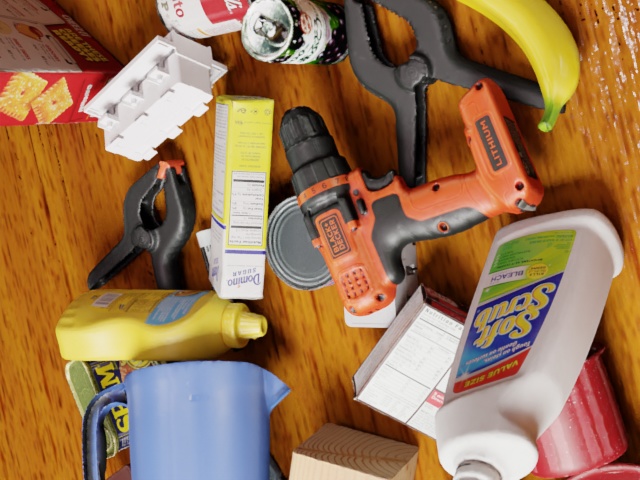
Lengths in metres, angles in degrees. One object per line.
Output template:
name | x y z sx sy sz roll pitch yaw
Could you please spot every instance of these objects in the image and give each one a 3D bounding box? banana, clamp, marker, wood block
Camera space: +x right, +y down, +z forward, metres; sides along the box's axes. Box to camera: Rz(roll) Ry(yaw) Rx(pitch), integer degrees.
banana | 0.143 -0.175 0.839 0.198 0.069 0.037 53 161 22
clamp | 0.094 -0.140 0.884 0.165 0.036 0.210 -31 81 26
marker | -0.094 0.049 1.029 0.020 0.020 0.121 -18 86 31
wood block | 0.019 0.281 0.938 0.091 0.090 0.206 12 102 20
clamp | -0.175 -0.001 1.059 0.120 0.039 0.171 14 103 18

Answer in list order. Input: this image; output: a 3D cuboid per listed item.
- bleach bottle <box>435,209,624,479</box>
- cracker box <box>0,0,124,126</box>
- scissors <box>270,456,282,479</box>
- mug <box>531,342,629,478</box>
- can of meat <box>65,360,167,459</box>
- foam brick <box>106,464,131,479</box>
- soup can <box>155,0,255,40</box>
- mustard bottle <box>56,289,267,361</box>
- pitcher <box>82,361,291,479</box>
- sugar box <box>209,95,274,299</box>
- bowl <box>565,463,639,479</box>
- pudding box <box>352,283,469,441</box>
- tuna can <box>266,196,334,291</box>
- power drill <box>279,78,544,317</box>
bleach bottle | 0.146 0.083 0.759 0.103 0.250 0.068 -12 124 34
cracker box | -0.315 -0.181 1.022 0.164 0.213 0.072 43 117 20
scissors | -0.066 0.227 1.031 0.096 0.016 0.202 -29 80 27
mug | 0.182 0.135 0.838 0.117 0.093 0.081 -18 91 51
can of meat | -0.190 0.152 1.053 0.058 0.083 0.102 -33 78 54
foam brick | -0.177 0.266 1.083 0.053 0.051 0.078 -39 76 29
soup can | -0.090 -0.222 0.968 0.102 0.068 0.068 -5 93 32
mustard bottle | -0.140 0.078 0.988 0.192 0.096 0.058 -2 108 21
pitcher | -0.115 0.232 0.937 0.149 0.144 0.243 -20 66 44
sugar box | -0.072 -0.041 0.964 0.048 0.093 0.176 -1 100 -12
bowl | 0.248 0.245 0.823 0.162 0.055 0.162 4 97 31
pudding box | 0.093 0.103 0.887 0.090 0.039 0.114 29 112 -12
tuna can | -0.006 0.001 0.962 0.086 0.033 0.086 4 97 31
power drill | 0.068 -0.054 0.849 0.188 0.057 0.184 -26 79 23
